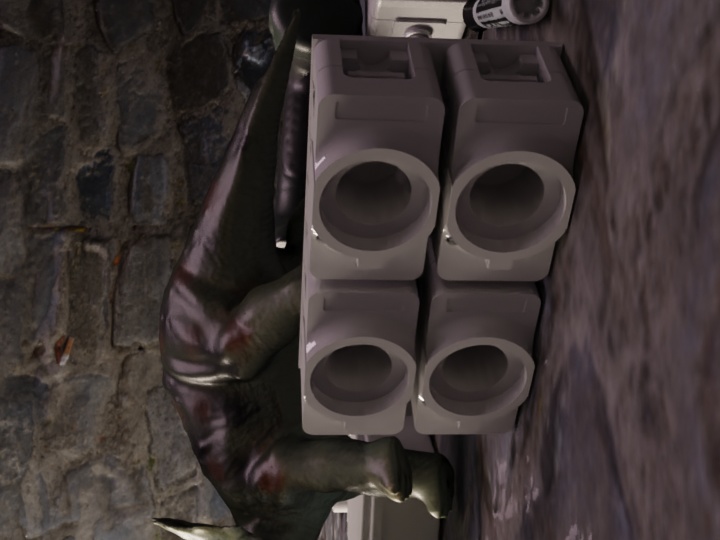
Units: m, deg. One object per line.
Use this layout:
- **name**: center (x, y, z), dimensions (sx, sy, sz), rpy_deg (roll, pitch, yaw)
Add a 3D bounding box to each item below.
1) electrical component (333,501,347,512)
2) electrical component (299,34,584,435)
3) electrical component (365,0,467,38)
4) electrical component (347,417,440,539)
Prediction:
- **electrical component**: center (0.002, 0.167, 1.012), dimensions (0.078, 0.057, 0.113), rpy_deg (172, 99, -85)
- **electrical component**: center (0.028, -0.006, 0.485), dimensions (0.060, 0.105, 0.186), rpy_deg (-96, 8, -52)
- **electrical component**: center (0.036, -0.184, 0.670), dimensions (0.061, 0.062, 0.096), rpy_deg (106, 164, -71)
- **electrical component**: center (0.024, 0.172, 0.783), dimensions (0.108, 0.056, 0.108), rpy_deg (-104, 16, -71)
